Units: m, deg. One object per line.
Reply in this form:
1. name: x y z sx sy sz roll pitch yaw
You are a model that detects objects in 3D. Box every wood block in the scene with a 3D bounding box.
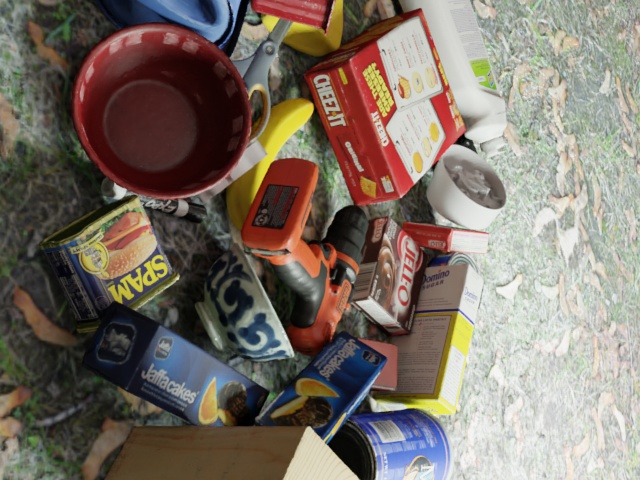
1. wood block: -0.081 0.216 0.891 0.090 0.207 0.090 52 48 -32

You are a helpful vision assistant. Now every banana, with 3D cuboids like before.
1. banana: -0.057 -0.082 1.104 0.069 0.037 0.197 48 50 -43

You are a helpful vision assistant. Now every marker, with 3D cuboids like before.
1. marker: -0.151 -0.036 0.996 0.120 0.020 0.020 18 71 -48

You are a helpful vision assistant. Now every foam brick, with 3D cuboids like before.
1. foam brick: 0.042 0.137 1.171 0.078 0.053 0.051 16 72 -49

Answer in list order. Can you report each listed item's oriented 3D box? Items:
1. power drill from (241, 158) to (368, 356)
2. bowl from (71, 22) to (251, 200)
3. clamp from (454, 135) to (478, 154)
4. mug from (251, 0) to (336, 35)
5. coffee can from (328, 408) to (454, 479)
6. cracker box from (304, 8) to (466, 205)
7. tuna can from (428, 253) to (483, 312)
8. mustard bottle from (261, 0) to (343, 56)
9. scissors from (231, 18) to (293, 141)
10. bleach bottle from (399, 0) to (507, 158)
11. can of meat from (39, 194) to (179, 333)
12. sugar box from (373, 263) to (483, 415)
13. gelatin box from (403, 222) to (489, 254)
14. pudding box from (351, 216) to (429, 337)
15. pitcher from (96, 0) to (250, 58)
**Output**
1. power drill: -0.007 0.001 1.094 0.187 0.057 0.184 61 40 -49
2. bowl: -0.146 -0.110 0.958 0.162 0.055 0.162 4 78 -20
3. clamp: 0.169 -0.124 1.377 0.120 0.039 0.171 1 78 -40
4. mug: -0.018 -0.269 1.062 0.081 0.093 0.117 14 75 -3
5. coffee can: 0.062 0.234 1.138 0.140 0.103 0.103 6 80 -49
6. cracker box: 0.079 -0.157 1.232 0.213 0.072 0.164 -44 117 -52
7. tuna can: 0.170 0.058 1.349 0.085 0.034 0.086 11 75 -49
8. mustard bottle: -0.007 -0.307 1.181 0.096 0.058 0.191 25 65 -36
9. scissors: -0.072 -0.193 1.081 0.096 0.016 0.201 20 75 -23
10. bleach bottle: 0.174 -0.224 1.344 0.102 0.068 0.251 -20 90 -50
11. can of meat: -0.182 0.019 0.922 0.101 0.058 0.084 -38 110 -46
12. sugar box: 0.128 0.115 1.244 0.048 0.094 0.176 44 53 -38
13. gelatin box: 0.153 -0.002 1.305 0.089 0.073 0.030 3 96 -50
14. pudding box: 0.080 0.043 1.241 0.090 0.039 0.113 42 54 -37
15. pitcher: -0.110 -0.298 1.015 0.145 0.149 0.242 23 59 -11
